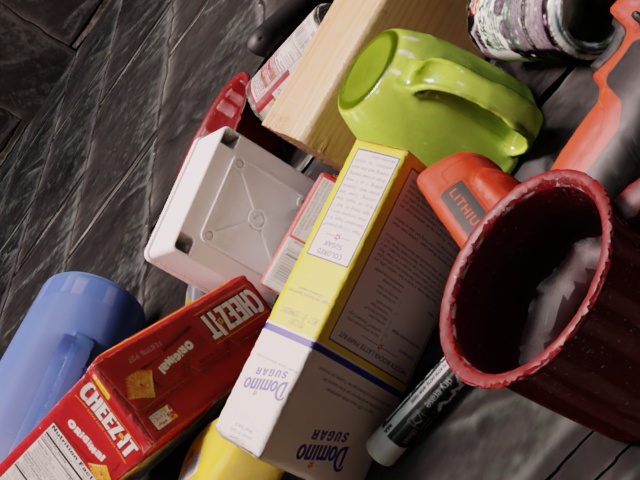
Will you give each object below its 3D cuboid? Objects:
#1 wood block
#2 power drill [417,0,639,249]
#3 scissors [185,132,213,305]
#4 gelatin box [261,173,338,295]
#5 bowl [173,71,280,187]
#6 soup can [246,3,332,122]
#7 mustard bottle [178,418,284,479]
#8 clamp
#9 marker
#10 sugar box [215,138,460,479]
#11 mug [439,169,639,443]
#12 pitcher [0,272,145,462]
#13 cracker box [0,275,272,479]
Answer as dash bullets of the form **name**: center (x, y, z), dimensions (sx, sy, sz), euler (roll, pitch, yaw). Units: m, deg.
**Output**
- **wood block**: center (0.059, -0.141, 0.737), dimensions (0.206, 0.090, 0.090), euler (-59, 23, 1)
- **power drill**: center (0.129, -0.072, 0.508), dimensions (0.188, 0.057, 0.184), euler (-53, 37, 22)
- **scissors**: center (-0.100, 0.015, 0.882), dimensions (0.096, 0.016, 0.202), euler (-176, 90, -79)
- **gelatin box**: center (-0.005, 0.001, 0.744), dimensions (0.089, 0.030, 0.073), euler (-61, -5, -4)
- **bowl**: center (-0.083, -0.073, 0.991), dimensions (0.162, 0.055, 0.162), euler (-52, 22, 31)
- **soup can**: center (-0.007, -0.144, 0.911), dimensions (0.102, 0.068, 0.068), euler (-42, 28, 36)
- **mustard bottle**: center (-0.073, 0.192, 0.606), dimensions (0.096, 0.058, 0.191), euler (-48, 13, 39)
- **clamp**: center (-0.003, -0.228, 0.994), dimensions (0.210, 0.036, 0.164), euler (-52, 0, 1)
- **marker**: center (0.067, 0.071, 0.553), dimensions (0.121, 0.020, 0.020), euler (-51, 24, 20)
- **sugar box**: center (0.019, 0.044, 0.583), dimensions (0.048, 0.093, 0.176), euler (22, 80, 43)
- **mug**: center (0.115, 0.022, 0.423), dimensions (0.117, 0.081, 0.093), euler (-52, 26, 20)
- **pitcher**: center (-0.245, 0.146, 0.985), dimensions (0.149, 0.145, 0.242), euler (-4, 48, 25)
- **cracker box**: center (-0.137, 0.129, 0.753), dimensions (0.214, 0.072, 0.163), euler (-44, -7, 36)
